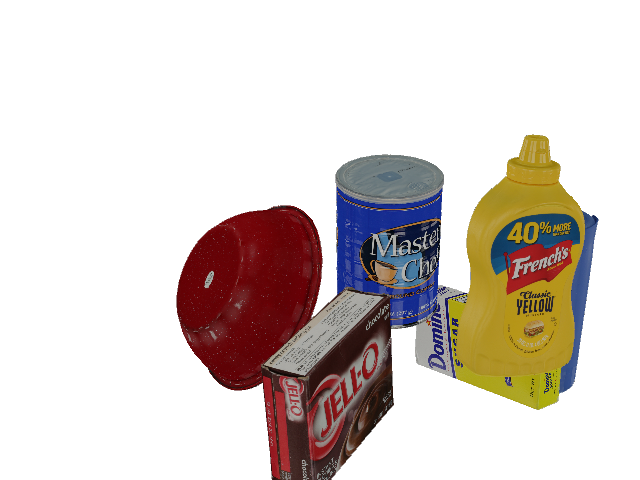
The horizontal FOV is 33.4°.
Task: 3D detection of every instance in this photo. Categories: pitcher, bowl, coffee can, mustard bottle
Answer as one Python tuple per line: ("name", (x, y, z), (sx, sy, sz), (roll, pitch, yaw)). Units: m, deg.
("pitcher", (0.276, 0.077, 1.393), (0.149, 0.243, 0.144), (5, 20, 16))
("bowl", (-0.070, 0.039, 0.873), (0.055, 0.162, 0.162), (23, -13, -34))
("coffee can", (0.066, 0.000, 1.037), (0.103, 0.140, 0.103), (-1, 27, 0))
("mustard bottle", (0.163, 0.011, 0.850), (0.096, 0.192, 0.058), (-3, 18, -17))

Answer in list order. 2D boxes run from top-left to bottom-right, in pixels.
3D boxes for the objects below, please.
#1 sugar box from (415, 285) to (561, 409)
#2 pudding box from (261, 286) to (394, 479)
("sugar box", (0.183, 0.115, 1.185), (0.177, 0.093, 0.048), (15, 19, 43))
("pudding box", (0.007, 0.094, 0.691), (0.039, 0.090, 0.113), (11, 30, 26))
